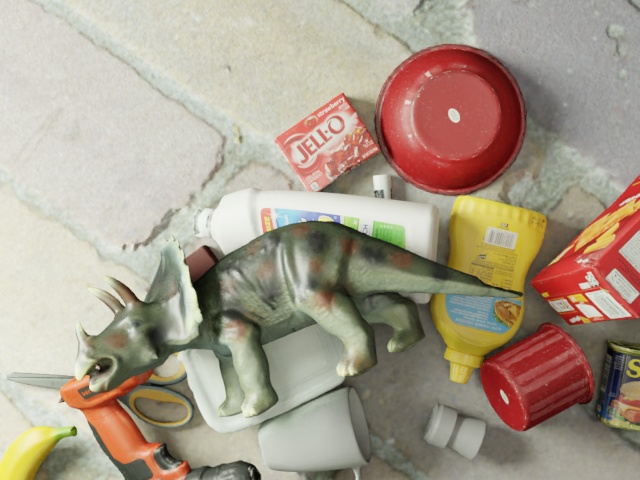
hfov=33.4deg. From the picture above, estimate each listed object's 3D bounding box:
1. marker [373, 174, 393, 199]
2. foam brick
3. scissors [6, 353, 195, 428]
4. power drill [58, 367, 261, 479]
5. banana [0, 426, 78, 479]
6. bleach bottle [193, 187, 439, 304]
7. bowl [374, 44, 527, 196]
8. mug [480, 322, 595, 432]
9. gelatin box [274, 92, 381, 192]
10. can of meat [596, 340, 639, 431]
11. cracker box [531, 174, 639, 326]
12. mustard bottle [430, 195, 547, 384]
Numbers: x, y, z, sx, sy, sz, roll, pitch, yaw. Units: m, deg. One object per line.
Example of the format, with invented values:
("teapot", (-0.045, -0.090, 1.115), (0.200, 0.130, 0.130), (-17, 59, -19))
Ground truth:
("marker", (0.071, -0.009, 1.128), (0.020, 0.020, 0.121), (-5, 92, 0))
("foam brick", (-0.135, 0.048, 1.116), (0.078, 0.051, 0.053), (-36, 90, 1))
("scissors", (-0.224, 0.139, 1.137), (0.201, 0.016, 0.096), (21, 90, 0))
("power drill", (-0.168, 0.205, 1.085), (0.185, 0.057, 0.187), (-23, 96, 24))
("banana", (-0.316, 0.275, 1.122), (0.070, 0.037, 0.198), (24, 98, 33))
("bleach bottle", (-0.007, 0.001, 1.097), (0.251, 0.068, 0.102), (5, 105, 12))
("bowl", (0.138, -0.127, 1.107), (0.162, 0.055, 0.162), (0, 91, 1))
("mug", (0.218, 0.150, 1.093), (0.081, 0.117, 0.093), (-24, 53, -17))
("gelatin box", (0.007, -0.100, 1.121), (0.089, 0.030, 0.073), (-33, 90, 1))
("can of meat", (0.344, 0.155, 1.113), (0.102, 0.057, 0.084), (9, 94, 0))
("cracker box", (0.321, -0.015, 1.036), (0.213, 0.164, 0.072), (-44, 91, -10))
("mustard bottle", (0.167, 0.055, 1.109), (0.096, 0.058, 0.191), (13, 92, -8))
